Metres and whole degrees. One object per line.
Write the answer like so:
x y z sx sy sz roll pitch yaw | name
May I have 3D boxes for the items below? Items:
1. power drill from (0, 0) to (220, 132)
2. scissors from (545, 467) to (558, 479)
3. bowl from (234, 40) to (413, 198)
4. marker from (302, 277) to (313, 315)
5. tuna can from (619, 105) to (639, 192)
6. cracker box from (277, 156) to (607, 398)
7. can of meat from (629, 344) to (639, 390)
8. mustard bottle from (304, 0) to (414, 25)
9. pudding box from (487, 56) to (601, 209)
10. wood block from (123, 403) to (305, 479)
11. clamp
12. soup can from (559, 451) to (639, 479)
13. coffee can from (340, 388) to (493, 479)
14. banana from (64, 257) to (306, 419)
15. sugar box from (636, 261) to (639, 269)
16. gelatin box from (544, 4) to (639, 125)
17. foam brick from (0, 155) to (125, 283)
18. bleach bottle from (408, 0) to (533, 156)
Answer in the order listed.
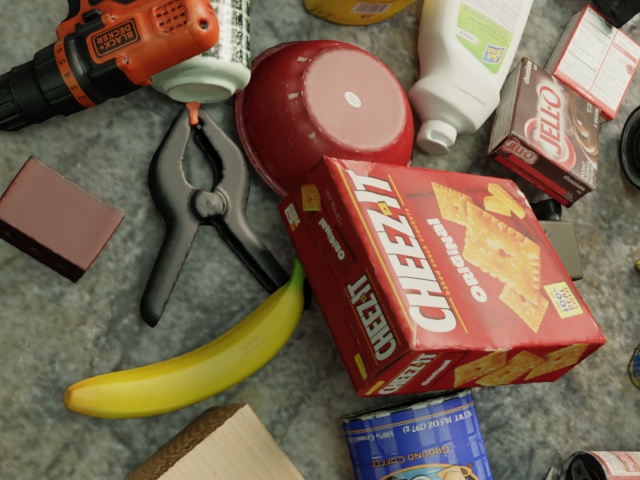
-0.179 -0.185 0.767 0.184 0.057 0.188 -21 79 8 | power drill
0.175 0.271 0.829 0.096 0.016 0.201 37 50 14 | scissors
0.016 -0.099 0.843 0.161 0.055 0.162 10 65 -23 | bowl
-0.006 0.001 0.847 0.020 0.020 0.121 18 72 -19 | marker
0.309 -0.083 0.963 0.033 0.086 0.086 -1 79 -22 | tuna can
0.094 0.026 0.793 0.213 0.072 0.164 4 51 -41 | cracker box
0.335 0.122 0.931 0.102 0.084 0.057 38 67 -12 | can of meat
0.063 -0.228 0.829 0.096 0.192 0.058 -3 80 -24 | mustard bottle
0.195 -0.094 0.922 0.090 0.039 0.113 32 43 -15 | pudding box
-0.036 0.224 0.747 0.090 0.090 0.206 -39 96 -25 | wood block
-0.095 -0.016 0.802 0.120 0.039 0.171 -15 83 -31 | clamp
0.260 0.211 0.890 0.102 0.069 0.068 5 77 -23 | soup can
0.080 0.190 0.797 0.102 0.103 0.140 -10 83 -25 | coffee can
-0.086 0.084 0.774 0.197 0.037 0.069 -31 116 -12 | banana
0.377 0.066 0.984 0.093 0.048 0.176 -37 98 -26 | sugar box
0.251 -0.161 0.986 0.073 0.030 0.089 34 67 -12 | gelatin box
-0.188 -0.013 0.753 0.078 0.053 0.051 33 68 -13 | foam brick
0.127 -0.193 0.922 0.102 0.068 0.250 25 73 -16 | bleach bottle
